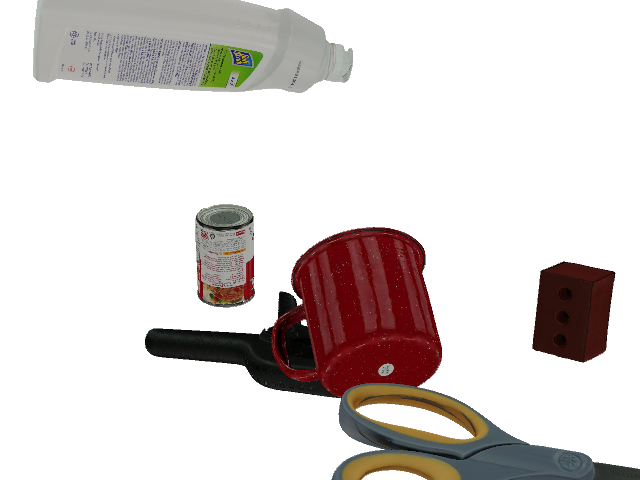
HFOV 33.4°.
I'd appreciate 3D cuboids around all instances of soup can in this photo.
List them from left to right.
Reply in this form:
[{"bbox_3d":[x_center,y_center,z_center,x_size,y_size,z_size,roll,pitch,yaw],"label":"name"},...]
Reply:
[{"bbox_3d":[-0.111,0.017,1.238,0.068,0.102,0.068,1,25,-1],"label":"soup can"}]

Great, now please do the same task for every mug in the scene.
[{"bbox_3d":[0.021,0.056,0.701,0.117,0.081,0.093,-21,-38,12],"label":"mug"}]

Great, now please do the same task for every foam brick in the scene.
[{"bbox_3d":[0.229,0.064,0.968,0.053,0.078,0.051,13,18,35],"label":"foam brick"}]

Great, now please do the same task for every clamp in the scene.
[{"bbox_3d":[-0.032,0.092,0.952,0.210,0.036,0.164,13,24,43],"label":"clamp"}]

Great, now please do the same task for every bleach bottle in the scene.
[{"bbox_3d":[-0.100,-0.157,0.861,0.250,0.068,0.103,7,-26,-13],"label":"bleach bottle"}]

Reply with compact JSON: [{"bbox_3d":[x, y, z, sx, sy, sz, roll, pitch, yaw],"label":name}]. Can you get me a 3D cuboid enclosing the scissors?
[{"bbox_3d":[0.092,0.107,0.451,0.202,0.016,0.096,16,33,24],"label":"scissors"}]
